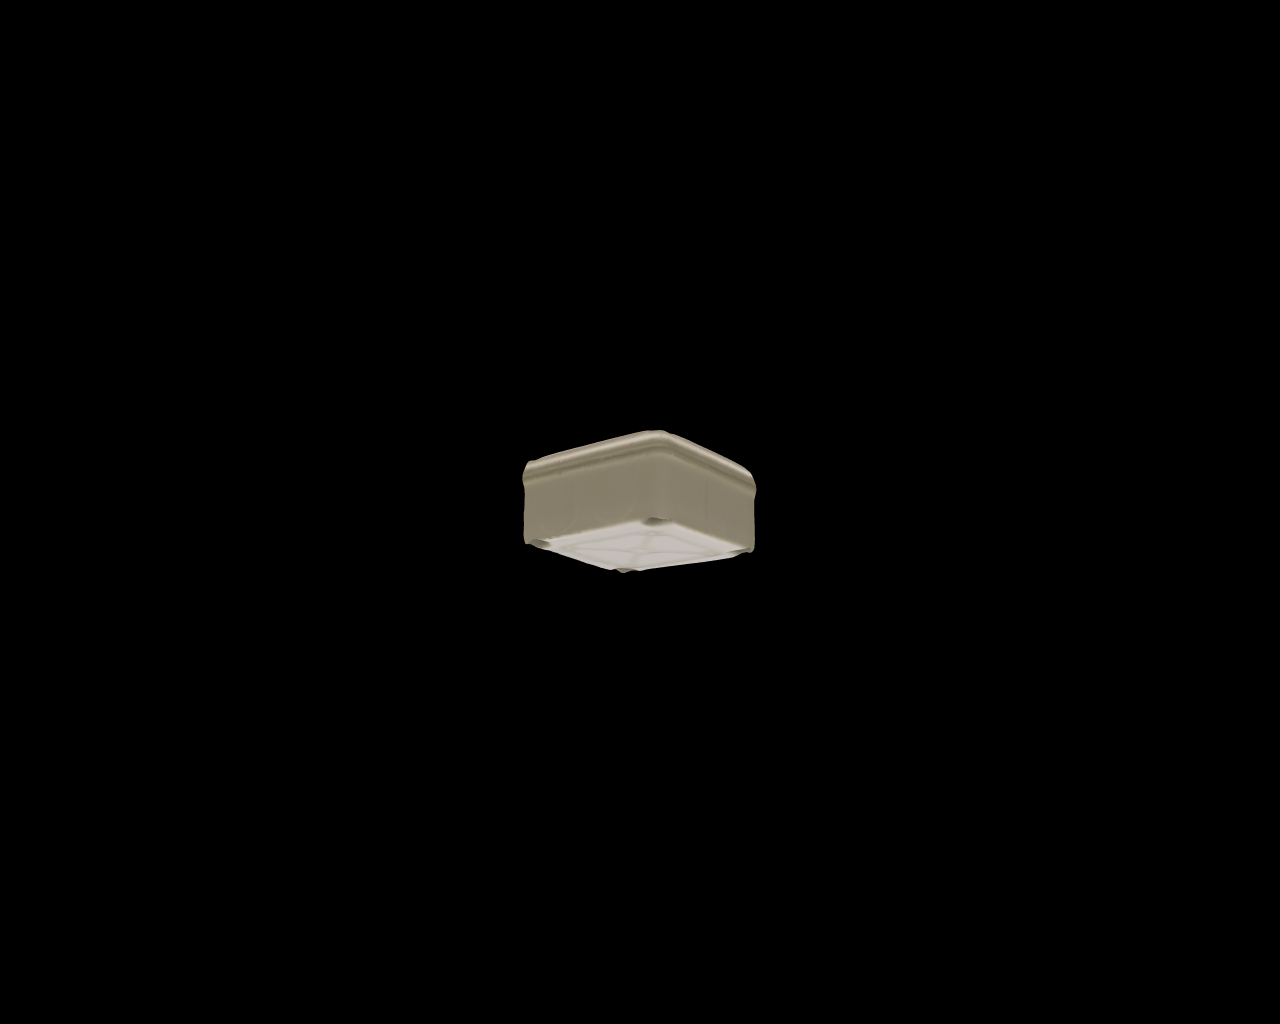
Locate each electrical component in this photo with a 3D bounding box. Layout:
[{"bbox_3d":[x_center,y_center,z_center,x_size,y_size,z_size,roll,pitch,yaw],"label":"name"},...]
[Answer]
[{"bbox_3d":[0.001,-0.003,0.650,0.108,0.056,0.109,-11,-19,34],"label":"electrical component"}]
